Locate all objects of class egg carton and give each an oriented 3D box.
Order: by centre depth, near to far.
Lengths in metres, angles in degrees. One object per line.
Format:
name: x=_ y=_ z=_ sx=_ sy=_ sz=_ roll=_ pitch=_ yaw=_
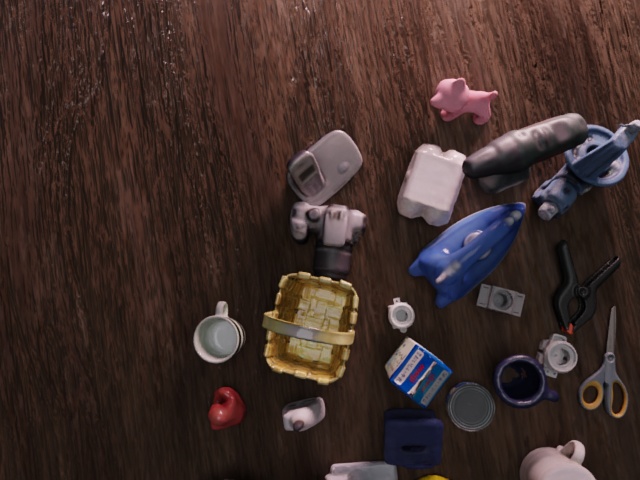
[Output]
egg carton: x=0.211 y=-0.105 z=1.083 sx=0.107 sy=0.069 sz=0.150 roll=18 pitch=85 yaw=5

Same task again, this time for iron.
iron: x=0.288 y=0.006 z=1.031 sx=0.258 sy=0.141 sz=0.118 roll=-41 pitch=83 yaw=-2

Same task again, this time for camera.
camera: x=0.010 y=0.004 z=1.067 sx=0.143 sy=0.101 sz=0.137 roll=7 pitch=84 yaw=4

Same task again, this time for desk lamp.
desk lamp: x=0.038 y=0.449 z=0.962 sx=0.203 sy=0.213 sz=0.118 roll=-7 pitch=83 yaw=3

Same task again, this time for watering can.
watering can: x=0.410 y=0.428 z=0.954 sx=0.101 sy=0.194 sz=0.173 roll=-3 pitch=84 yaw=3

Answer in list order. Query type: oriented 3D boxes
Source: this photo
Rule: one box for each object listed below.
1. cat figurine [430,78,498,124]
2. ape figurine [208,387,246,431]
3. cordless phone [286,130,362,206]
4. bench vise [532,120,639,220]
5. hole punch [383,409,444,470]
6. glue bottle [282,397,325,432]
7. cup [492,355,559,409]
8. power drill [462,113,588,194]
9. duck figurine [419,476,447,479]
cat figurine: x=0.267 y=-0.267 z=1.073 sx=0.127 sy=0.118 sz=0.067 roll=3 pitch=84 yaw=4
ape figurine: x=-0.178 y=0.315 z=1.049 sx=0.076 sy=0.092 sz=0.078 roll=33 pitch=87 yaw=6
cordless phone: x=0.004 y=-0.142 z=1.040 sx=0.147 sy=0.185 sz=0.094 roll=-45 pitch=83 yaw=-2
bench vise: x=0.474 y=-0.118 z=0.995 sx=0.121 sy=0.220 sz=0.207 roll=23 pitch=86 yaw=6
hole punch: x=0.168 y=0.360 z=1.026 sx=0.108 sy=0.091 sz=0.101 roll=-1 pitch=84 yaw=3
glue bottle: x=-0.033 y=0.311 z=1.000 sx=0.078 sy=0.173 sz=0.037 roll=-12 pitch=83 yaw=2
cup: x=0.360 y=0.253 z=1.025 sx=0.117 sy=0.095 sz=0.092 roll=23 pitch=86 yaw=5
power drill: x=0.342 y=-0.144 z=1.010 sx=0.229 sy=0.208 sz=0.075 roll=-24 pitch=83 yaw=1
duck figurine: x=0.208 y=0.467 z=1.015 sx=0.104 sy=0.086 sz=0.077 roll=1 pitch=84 yaw=3
